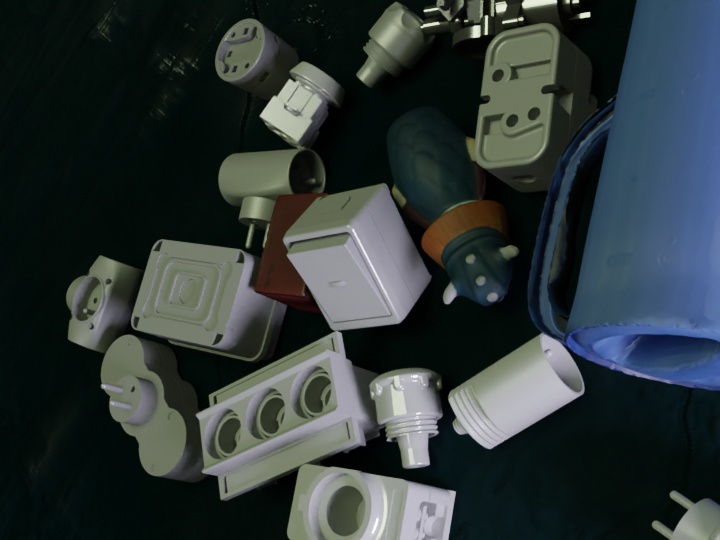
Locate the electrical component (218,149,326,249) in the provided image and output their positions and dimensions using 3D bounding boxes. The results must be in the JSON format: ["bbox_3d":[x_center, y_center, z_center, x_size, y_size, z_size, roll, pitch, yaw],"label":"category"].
[{"bbox_3d":[-0.073,-0.054,0.839,0.077,0.043,0.079,1,75,40],"label":"electrical component"}]

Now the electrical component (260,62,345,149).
[{"bbox_3d":[-0.044,-0.127,0.837,0.048,0.066,0.055,34,88,8],"label":"electrical component"}]

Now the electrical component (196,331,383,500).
[{"bbox_3d":[-0.046,0.104,0.745,0.121,0.063,0.078,-28,58,29],"label":"electrical component"}]

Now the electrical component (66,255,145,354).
[{"bbox_3d":[-0.230,0.027,0.937,0.079,0.044,0.077,17,85,43],"label":"electrical component"}]

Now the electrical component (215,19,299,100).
[{"bbox_3d":[-0.084,-0.172,0.890,0.055,0.047,0.055,-15,65,35],"label":"electrical component"}]

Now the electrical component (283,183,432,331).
[{"bbox_3d":[0.000,0.000,0.729,0.062,0.096,0.061,-9,29,37],"label":"electrical component"}]

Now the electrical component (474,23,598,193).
[{"bbox_3d":[0.115,-0.101,0.692,0.054,0.059,0.095,-3,72,39],"label":"electrical component"}]

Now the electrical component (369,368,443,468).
[{"bbox_3d":[0.033,0.096,0.697,0.048,0.048,0.062,-19,70,33],"label":"electrical component"}]

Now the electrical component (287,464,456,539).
[{"bbox_3d":[-0.005,0.204,0.674,0.089,0.062,0.150,0,74,39],"label":"electrical component"}]

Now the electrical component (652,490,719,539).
[{"bbox_3d":[0.187,0.144,0.552,0.079,0.043,0.077,34,96,42],"label":"electrical component"}]

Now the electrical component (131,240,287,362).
[{"bbox_3d":[-0.114,0.024,0.835,0.113,0.057,0.078,8,79,41],"label":"electrical component"}]

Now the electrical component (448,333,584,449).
[{"bbox_3d":[0.091,0.077,0.656,0.081,0.043,0.043,-36,54,24],"label":"electrical component"}]

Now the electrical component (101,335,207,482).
[{"bbox_3d":[-0.170,0.104,0.839,0.052,0.074,0.138,-50,50,13],"label":"electrical component"}]

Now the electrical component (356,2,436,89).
[{"bbox_3d":[0.023,-0.164,0.802,0.062,0.043,0.043,-49,50,16],"label":"electrical component"}]
